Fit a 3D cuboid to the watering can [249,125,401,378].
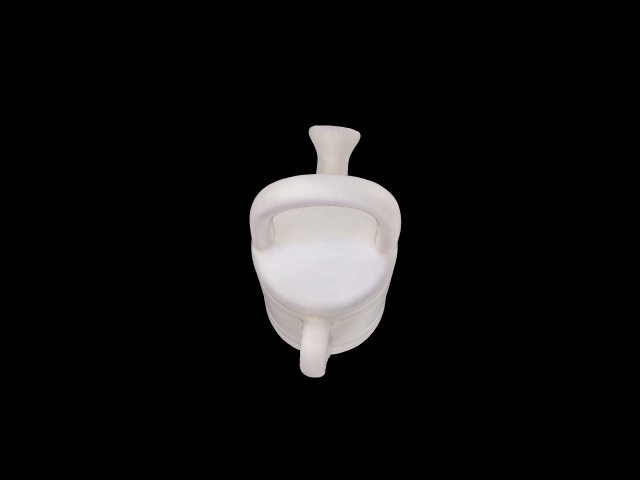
[{"bbox_3d":[0.001,0.001,0.400,0.101,0.194,0.172,-15,66,-7],"label":"watering can"}]
